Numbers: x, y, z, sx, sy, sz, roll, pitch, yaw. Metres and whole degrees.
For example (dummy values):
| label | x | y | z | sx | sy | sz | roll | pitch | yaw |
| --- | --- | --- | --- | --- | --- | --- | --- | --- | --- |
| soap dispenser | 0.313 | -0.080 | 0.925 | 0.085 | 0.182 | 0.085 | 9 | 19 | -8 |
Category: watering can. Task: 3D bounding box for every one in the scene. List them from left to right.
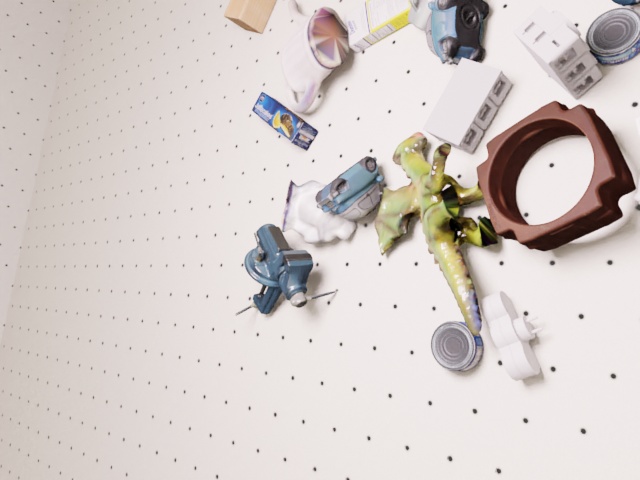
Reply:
| label | x | y | z | sx | sy | sz | roll | pitch | yaw |
| --- | --- | --- | --- | --- | --- | --- | --- | --- | --- |
| watering can | -0.029 | -0.482 | 1.244 | 0.222 | 0.104 | 0.352 | -23 | 64 | 54 |

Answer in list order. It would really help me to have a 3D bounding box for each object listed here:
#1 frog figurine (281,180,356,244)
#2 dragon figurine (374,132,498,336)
| label | x | y | z | sx | sy | sz | roll | pitch | yaw |
| --- | --- | --- | --- | --- | --- | --- | --- | --- | --- |
| frog figurine | 0.003 | -0.057 | 1.133 | 0.159 | 0.121 | 0.139 | 14 | 77 | 6 |
| dragon figurine | 0.194 | -0.029 | 0.962 | 0.240 | 0.122 | 0.416 | -22 | 60 | 56 |
